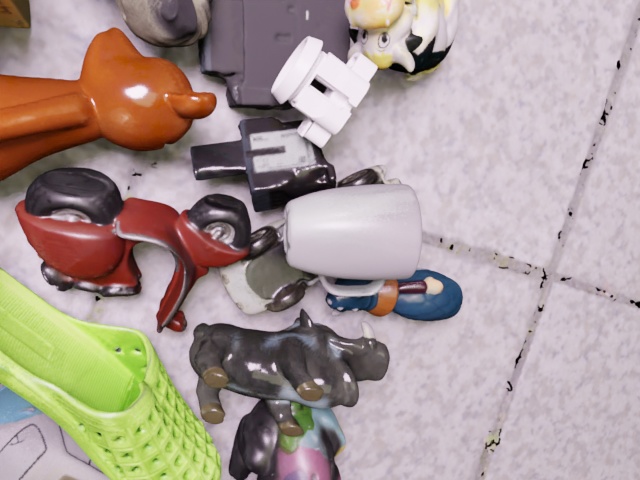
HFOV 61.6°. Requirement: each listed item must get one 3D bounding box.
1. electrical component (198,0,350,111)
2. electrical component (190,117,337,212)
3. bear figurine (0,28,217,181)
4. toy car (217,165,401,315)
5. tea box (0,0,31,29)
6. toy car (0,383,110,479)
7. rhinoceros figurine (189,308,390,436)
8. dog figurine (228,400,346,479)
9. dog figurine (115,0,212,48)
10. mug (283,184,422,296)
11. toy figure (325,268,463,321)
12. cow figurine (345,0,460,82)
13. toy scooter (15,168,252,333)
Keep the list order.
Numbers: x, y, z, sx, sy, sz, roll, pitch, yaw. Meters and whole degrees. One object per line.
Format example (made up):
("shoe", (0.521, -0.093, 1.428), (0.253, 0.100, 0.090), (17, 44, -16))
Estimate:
("electrical component", (-0.038, -0.171, 0.470), (0.134, 0.058, 0.114), (-5, 100, -21))
("electrical component", (-0.049, -0.065, 0.473), (0.119, 0.047, 0.075), (-12, 71, -6))
("bear figurine", (-0.187, -0.113, 0.388), (0.196, 0.120, 0.131), (-22, 110, -17))
("toy car", (-0.001, -0.002, 0.519), (0.202, 0.056, 0.073), (-32, 103, -14))
("tea box", (-0.242, -0.181, 0.327), (0.098, 0.170, 0.068), (-3, 102, -19))
("toy car", (-0.216, 0.190, 0.446), (0.161, 0.103, 0.109), (43, 84, -21))
("rhinoceros figurine", (-0.028, 0.119, 0.509), (0.190, 0.112, 0.073), (5, 124, -9))
("dog figurine", (-0.004, 0.260, 0.480), (0.108, 0.219, 0.191), (3, 100, -25))
("dog figurine", (-0.174, -0.230, 0.385), (0.121, 0.173, 0.190), (-44, 135, -41))
("mug", (0.022, 0.002, 0.462), (0.107, 0.081, 0.109), (1, 130, -9))
("toy figure", (0.074, 0.055, 0.556), (0.154, 0.058, 0.064), (9, 120, -25))
("cow figurine", (0.070, -0.182, 0.472), (0.167, 0.068, 0.098), (-38, 139, -47))
("toy scooter", (-0.155, 0.018, 0.452), (0.184, 0.075, 0.135), (9, 118, -14))
